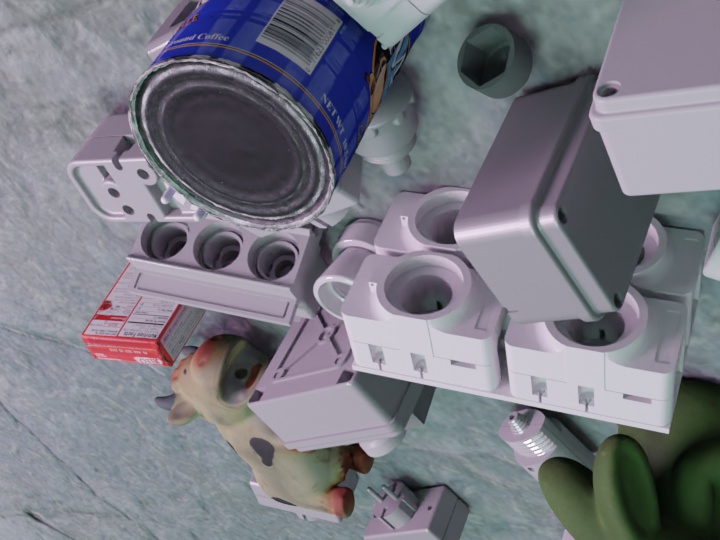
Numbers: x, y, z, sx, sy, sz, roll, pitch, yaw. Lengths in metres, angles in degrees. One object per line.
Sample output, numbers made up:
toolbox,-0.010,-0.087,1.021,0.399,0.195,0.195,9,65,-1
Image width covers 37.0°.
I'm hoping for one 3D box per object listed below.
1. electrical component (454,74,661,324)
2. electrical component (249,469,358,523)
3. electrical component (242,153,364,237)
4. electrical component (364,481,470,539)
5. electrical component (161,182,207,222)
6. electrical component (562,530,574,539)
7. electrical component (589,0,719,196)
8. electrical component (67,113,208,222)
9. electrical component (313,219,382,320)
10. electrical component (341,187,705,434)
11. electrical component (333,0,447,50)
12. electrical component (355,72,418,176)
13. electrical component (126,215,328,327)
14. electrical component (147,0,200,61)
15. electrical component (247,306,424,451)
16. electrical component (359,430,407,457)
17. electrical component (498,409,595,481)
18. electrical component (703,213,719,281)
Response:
electrical component,0.106,-0.036,0.548,0.057,0.113,0.078,-9,131,42
electrical component,-0.046,0.203,0.981,0.083,0.047,0.075,8,140,23
electrical component,-0.029,-0.050,0.665,0.083,0.047,0.076,-17,148,37
electrical component,0.037,0.211,0.942,0.083,0.047,0.075,-21,122,45
electrical component,-0.081,-0.057,0.578,0.066,0.076,0.047,29,140,-5
electrical component,0.216,0.239,0.857,0.121,0.063,0.078,-14,128,41
electrical component,0.164,-0.089,0.453,0.109,0.108,0.056,-2,138,32
electrical component,-0.130,-0.070,0.691,0.095,0.059,0.053,1,137,30
electrical component,0.000,0.000,0.702,0.045,0.055,0.045,16,142,13
electrical component,0.095,0.016,0.624,0.186,0.105,0.060,9,140,21
electrical component,0.018,-0.150,0.475,0.062,0.096,0.061,39,142,-16
electrical component,0.013,-0.080,0.609,0.048,0.048,0.062,5,145,26
electrical component,-0.086,-0.005,0.734,0.121,0.078,0.063,10,160,20
electrical component,-0.071,-0.112,0.612,0.056,0.050,0.089,-14,128,40
electrical component,-0.006,0.062,0.737,0.109,0.108,0.056,-17,123,43
electrical component,0.009,0.119,0.854,0.040,0.040,0.046,-17,121,42
electrical component,0.137,0.131,0.789,0.081,0.043,0.043,44,140,-22
electrical component,0.208,-0.009,0.550,0.047,0.076,0.065,19,143,10
